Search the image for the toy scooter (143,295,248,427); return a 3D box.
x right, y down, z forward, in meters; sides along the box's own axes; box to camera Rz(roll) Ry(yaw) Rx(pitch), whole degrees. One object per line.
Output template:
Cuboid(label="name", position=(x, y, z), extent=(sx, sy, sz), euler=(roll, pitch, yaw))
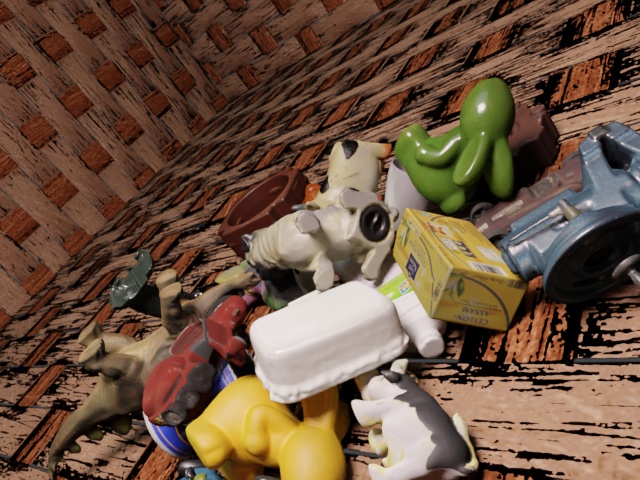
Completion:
Cuboid(label="toy scooter", position=(-0.138, 0.147, 0.635), extent=(0.184, 0.075, 0.135), euler=(-56, 20, -13))

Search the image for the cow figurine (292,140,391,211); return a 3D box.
Cuboid(label="cow figurine", position=(0.032, -0.070, 0.835), extent=(0.085, 0.127, 0.195), euler=(96, -172, -67))

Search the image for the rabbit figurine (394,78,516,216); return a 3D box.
Cuboid(label="rabbit figurine", position=(0.188, -0.124, 0.702), extent=(0.170, 0.121, 0.159), euler=(119, 153, -47))

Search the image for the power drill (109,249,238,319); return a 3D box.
Cuboid(label="power drill", position=(-0.256, 0.097, 0.974), extent=(0.232, 0.207, 0.086), euler=(-51, 47, -1))

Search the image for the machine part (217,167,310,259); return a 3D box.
Cuboid(label="machine part", position=(-0.115, -0.060, 1.197), extent=(0.201, 0.087, 0.201), euler=(-22, 29, 28))

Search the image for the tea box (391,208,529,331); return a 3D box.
Cuboid(label="tea box", position=(0.156, 0.029, 0.636), extent=(0.170, 0.098, 0.068), euler=(-105, 30, -66))

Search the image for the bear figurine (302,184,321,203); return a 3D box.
Cuboid(label="bear figurine", position=(0.014, -0.073, 0.998), extent=(0.120, 0.131, 0.196), euler=(-34, 29, -12))

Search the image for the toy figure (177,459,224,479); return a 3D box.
Cuboid(label="toy figure", position=(-0.126, 0.311, 0.571), extent=(0.089, 0.082, 0.180), euler=(-37, 22, 8))

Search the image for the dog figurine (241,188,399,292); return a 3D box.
Cuboid(label="dog figurine", position=(-0.004, -0.005, 0.743), extent=(0.172, 0.121, 0.191), euler=(-10, 5, -28))

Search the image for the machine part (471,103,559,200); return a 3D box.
Cuboid(label="machine part", position=(0.277, -0.139, 0.833), extent=(0.179, 0.056, 0.179), euler=(-32, 25, 17))

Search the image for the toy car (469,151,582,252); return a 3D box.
Cuboid(label="toy car", position=(0.276, -0.050, 0.686), extent=(0.202, 0.053, 0.089), euler=(-28, 29, 18))

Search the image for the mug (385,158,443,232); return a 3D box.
Cuboid(label="mug", position=(0.149, -0.065, 0.838), extent=(0.081, 0.109, 0.107), euler=(-103, 24, -57))

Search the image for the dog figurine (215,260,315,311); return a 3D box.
Cuboid(label="dog figurine", position=(-0.087, 0.073, 0.910), extent=(0.219, 0.108, 0.191), euler=(-28, 29, 32))

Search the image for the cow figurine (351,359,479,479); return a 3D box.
Cuboid(label="cow figurine", position=(0.087, 0.174, 0.532), extent=(0.098, 0.068, 0.167), euler=(-29, 29, 7))

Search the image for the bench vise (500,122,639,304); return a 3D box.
Cuboid(label="bench vise", position=(0.298, 0.005, 0.491), extent=(0.224, 0.128, 0.241), euler=(-25, 46, 5))

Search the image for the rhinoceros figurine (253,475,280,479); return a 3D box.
Cuboid(label="rhinoceros figurine", position=(-0.070, 0.306, 0.466), extent=(0.073, 0.112, 0.190), euler=(-14, 42, 46))

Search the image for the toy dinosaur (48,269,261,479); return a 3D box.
Cuboid(label="toy dinosaur", position=(-0.269, 0.201, 0.814), extent=(0.471, 0.198, 0.105), euler=(-36, 25, 5))

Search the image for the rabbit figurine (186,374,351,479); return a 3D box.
Cuboid(label="rabbit figurine", position=(-0.033, 0.223, 0.593), extent=(0.162, 0.121, 0.173), euler=(-39, 36, -26))

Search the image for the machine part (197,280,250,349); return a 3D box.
Cuboid(label="machine part", position=(-0.169, 0.134, 0.914), extent=(0.084, 0.039, 0.139), euler=(-35, 67, 18))
